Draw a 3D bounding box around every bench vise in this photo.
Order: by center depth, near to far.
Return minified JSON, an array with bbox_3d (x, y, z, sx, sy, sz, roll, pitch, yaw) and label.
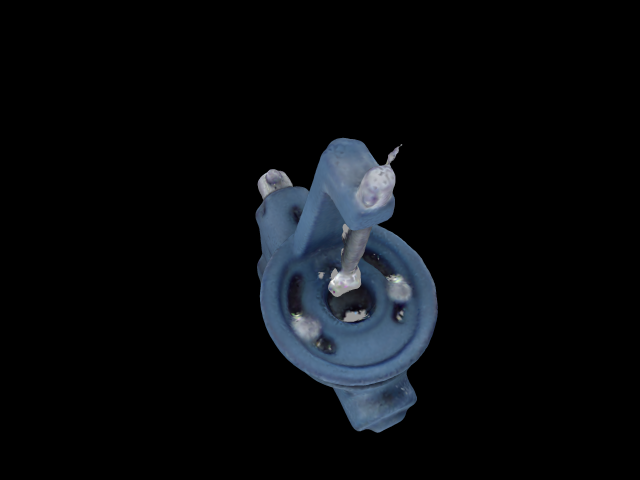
[{"bbox_3d":[-0.005,0.007,0.394,0.122,0.220,0.206,-35,56,-28],"label":"bench vise"}]
